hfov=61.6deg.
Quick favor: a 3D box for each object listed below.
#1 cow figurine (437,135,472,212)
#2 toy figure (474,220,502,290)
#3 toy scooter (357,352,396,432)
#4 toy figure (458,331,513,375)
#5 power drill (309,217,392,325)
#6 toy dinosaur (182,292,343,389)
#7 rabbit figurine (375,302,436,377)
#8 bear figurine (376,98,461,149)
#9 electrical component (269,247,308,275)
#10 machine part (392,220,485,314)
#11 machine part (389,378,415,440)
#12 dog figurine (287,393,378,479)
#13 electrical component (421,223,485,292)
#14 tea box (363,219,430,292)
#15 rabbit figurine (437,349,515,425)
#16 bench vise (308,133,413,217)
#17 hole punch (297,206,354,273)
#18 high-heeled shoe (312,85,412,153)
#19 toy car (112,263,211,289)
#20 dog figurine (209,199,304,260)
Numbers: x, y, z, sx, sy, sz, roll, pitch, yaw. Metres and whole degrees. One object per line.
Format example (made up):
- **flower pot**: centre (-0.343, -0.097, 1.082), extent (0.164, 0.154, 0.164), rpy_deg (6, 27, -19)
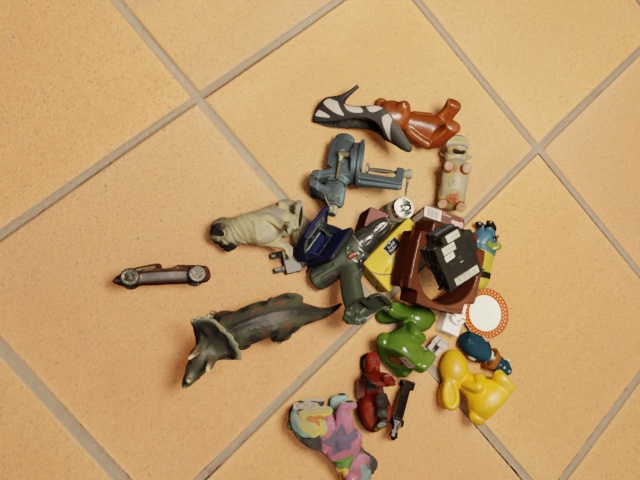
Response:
- **cow figurine**: centre (0.347, -0.172, 1.380), extent (0.086, 0.127, 0.194), rpy_deg (6, 95, 8)
- **toy figure**: centre (0.411, 0.042, 1.376), extent (0.089, 0.082, 0.180), rpy_deg (27, 73, -9)
- **toy scooter**: centre (0.131, 0.349, 1.219), extent (0.075, 0.135, 0.183), rpy_deg (1, 82, -17)
- **toy figure**: centre (0.418, 0.287, 1.349), extent (0.154, 0.058, 0.064), rpy_deg (38, 111, -11)
- **power drill**: centre (0.090, 0.072, 1.205), extent (0.232, 0.086, 0.207), rpy_deg (-32, 52, 14)
- **toy dinosaur**: centre (-0.117, 0.177, 1.148), extent (0.405, 0.192, 0.131), rpy_deg (-19, 89, -16)
- **rabbit figurine**: centre (0.206, 0.219, 1.290), extent (0.159, 0.121, 0.170), rpy_deg (38, 55, 0)
- **bear figurine**: centre (0.242, -0.313, 1.364), extent (0.196, 0.132, 0.120), rpy_deg (24, 54, -13)
- **electrical component**: centre (-0.069, 0.047, 1.270), extent (0.094, 0.021, 0.063), rpy_deg (-12, 84, -17)
- **machine part**: centre (0.279, 0.064, 1.270), extent (0.201, 0.087, 0.201), rpy_deg (15, 85, -25)
- **machine part**: centre (0.189, 0.398, 1.265), extent (0.039, 0.084, 0.139), rpy_deg (12, 66, 19)
- **dog figurine**: centre (0.029, 0.463, 1.189), extent (0.191, 0.108, 0.219), rpy_deg (-5, 85, -17)
- **electrical component**: centre (0.294, 0.033, 1.199), extent (0.115, 0.058, 0.134), rpy_deg (-26, 101, -24)
- **tea box**: centre (0.182, 0.038, 1.318), extent (0.098, 0.068, 0.169), rpy_deg (47, 74, -5)
- **rabbit figurine**: centre (0.355, 0.351, 1.309), extent (0.162, 0.122, 0.173), rpy_deg (-41, 79, -8)
- **bench vise**: centre (0.098, -0.151, 1.285), extent (0.241, 0.128, 0.224), rpy_deg (8, 56, 7)
- **hole punch**: centre (-0.003, -0.004, 1.236), extent (0.092, 0.116, 0.142), rpy_deg (41, 58, -14)
- **high-heeled shoe**: centre (0.098, -0.268, 1.309), extent (0.145, 0.086, 0.249), rpy_deg (-41, 74, 6)
- **toy car**: centre (-0.338, 0.076, 1.156), extent (0.202, 0.089, 0.053), rpy_deg (-1, 83, -15)
- **dog figurine**: centre (-0.142, -0.042, 1.238), extent (0.191, 0.172, 0.121), rpy_deg (9, 115, 11)
